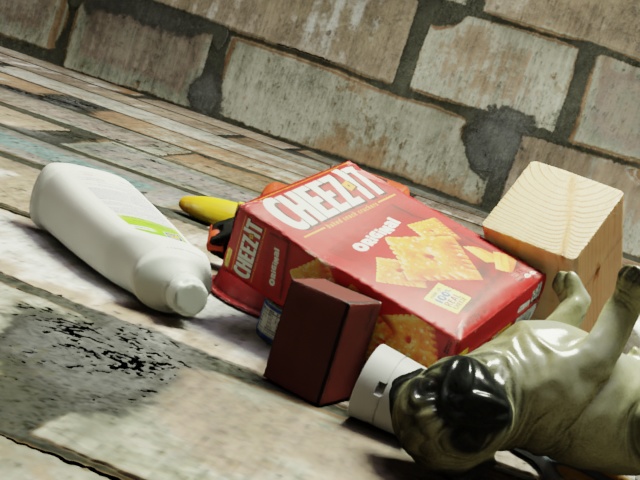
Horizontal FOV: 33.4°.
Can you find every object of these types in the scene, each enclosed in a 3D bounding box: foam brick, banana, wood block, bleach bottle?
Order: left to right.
[{"bbox_3d":[-0.167,0.003,0.918,0.102,0.068,0.251,11,14,-34],"label":"bleach bottle"},{"bbox_3d":[-0.078,-0.018,1.331,0.197,0.037,0.070,17,-10,-19],"label":"banana"},{"bbox_3d":[0.002,0.072,0.773,0.051,0.078,0.052,21,8,28],"label":"foam brick"},{"bbox_3d":[0.214,0.043,0.967,0.090,0.090,0.206,24,-33,32],"label":"wood block"}]

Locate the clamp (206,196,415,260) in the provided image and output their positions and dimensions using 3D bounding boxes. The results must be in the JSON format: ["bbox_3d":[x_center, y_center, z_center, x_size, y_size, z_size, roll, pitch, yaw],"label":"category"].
[{"bbox_3d":[-0.007,0.001,1.074,0.210,0.165,0.036,10,46,-5],"label":"clamp"}]

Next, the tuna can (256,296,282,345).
[{"bbox_3d":[-0.009,0.073,0.889,0.086,0.034,0.086,17,9,-3],"label":"tuna can"}]

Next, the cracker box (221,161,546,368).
[{"bbox_3d":[0.055,0.024,0.871,0.214,0.072,0.163,32,32,24],"label":"cracker box"}]

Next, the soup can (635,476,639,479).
[{"bbox_3d":[0.284,0.147,0.796,0.068,0.102,0.068,18,9,-3],"label":"soup can"}]

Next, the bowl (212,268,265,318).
[{"bbox_3d":[-0.024,0.039,1.007,0.162,0.055,0.162,18,8,-3],"label":"bowl"}]

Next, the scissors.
[{"bbox_3d":[0.148,0.153,0.771,0.202,0.016,0.096,22,10,27],"label":"scissors"}]

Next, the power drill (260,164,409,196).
[{"bbox_3d":[0.042,-0.033,1.221,0.184,0.057,0.187,20,17,16],"label":"power drill"}]

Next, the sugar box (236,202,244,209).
[{"bbox_3d":[-0.038,0.007,1.215,0.093,0.048,0.176,15,13,-20],"label":"sugar box"}]
